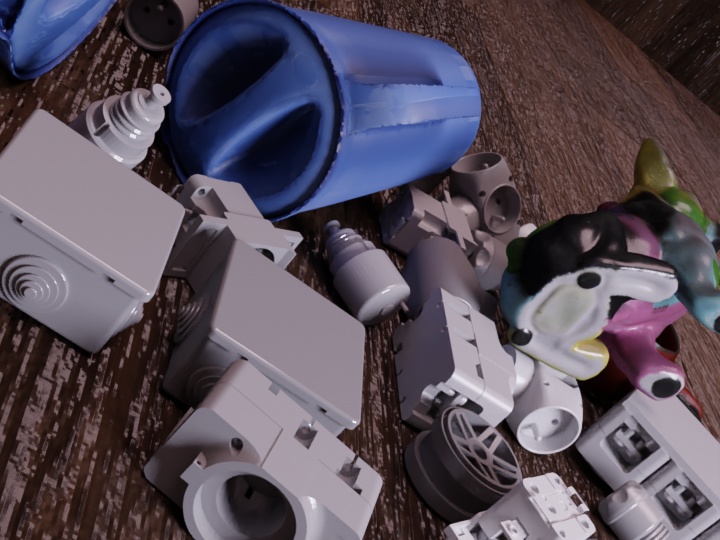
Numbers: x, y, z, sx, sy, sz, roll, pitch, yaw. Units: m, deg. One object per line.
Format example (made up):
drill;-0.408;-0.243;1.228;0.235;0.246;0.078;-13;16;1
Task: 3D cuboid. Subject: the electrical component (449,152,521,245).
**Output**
electrical component;0.091;-0.047;0.891;0.079;0.077;0.044;-28;28;-27

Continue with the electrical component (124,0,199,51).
electrical component;-0.142;-0.194;0.794;0.043;0.043;0.081;37;25;-14

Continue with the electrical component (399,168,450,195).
electrical component;0.056;-0.087;0.919;0.040;0.046;0.040;34;26;-19

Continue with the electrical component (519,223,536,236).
electrical component;0.157;-0.005;0.948;0.078;0.040;0.040;52;26;19

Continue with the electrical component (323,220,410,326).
electrical component;0.000;0.000;0.701;0.040;0.040;0.078;7;43;-53

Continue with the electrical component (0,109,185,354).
electrical component;-0.139;-0.018;0.508;0.100;0.048;0.099;35;25;-17

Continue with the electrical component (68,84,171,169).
electrical component;-0.132;-0.075;0.583;0.040;0.078;0.040;33;40;-33

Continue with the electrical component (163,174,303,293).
electrical component;-0.078;-0.019;0.612;0.081;0.042;0.063;10;39;-52

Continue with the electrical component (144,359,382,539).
electrical component;-0.042;0.093;0.473;0.089;0.050;0.055;41;24;-4

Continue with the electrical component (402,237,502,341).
electrical component;0.070;0.024;0.763;0.079;0.044;0.077;34;26;-21

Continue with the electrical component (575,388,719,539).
electrical component;0.231;0.158;0.772;0.150;0.061;0.089;49;24;13

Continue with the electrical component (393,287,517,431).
electrical component;0.060;0.064;0.677;0.056;0.050;0.089;32;27;-22

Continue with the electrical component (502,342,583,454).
electrical component;0.110;0.077;0.740;0.079;0.043;0.077;32;27;-23

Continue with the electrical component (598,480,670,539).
electrical component;0.189;0.173;0.718;0.061;0.035;0.035;53;26;15

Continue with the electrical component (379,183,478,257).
electrical component;0.050;-0.031;0.826;0.064;0.042;0.081;27;28;-24

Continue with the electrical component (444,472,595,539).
electrical component;0.087;0.143;0.575;0.081;0.064;0.042;5;45;-54

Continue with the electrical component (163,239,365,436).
electrical component;-0.047;0.044;0.547;0.100;0.048;0.099;35;25;-17

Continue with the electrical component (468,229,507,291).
electrical component;0.103;-0.004;0.861;0.062;0.043;0.043;26;30;-37
